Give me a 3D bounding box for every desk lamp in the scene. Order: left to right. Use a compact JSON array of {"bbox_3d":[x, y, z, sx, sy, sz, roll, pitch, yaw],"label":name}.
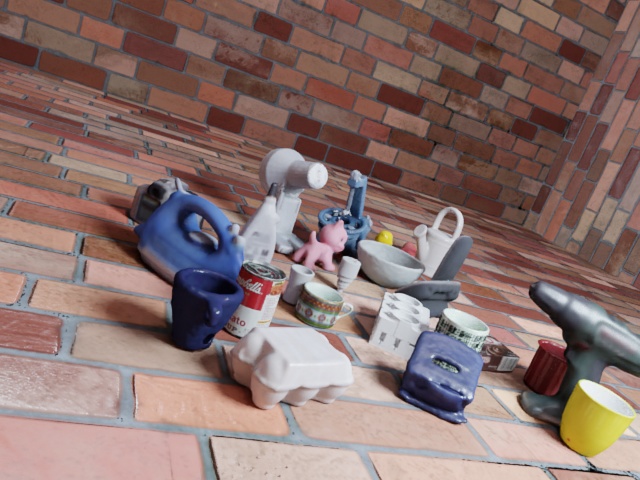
[{"bbox_3d":[-0.066,-0.096,1.335,0.118,0.213,0.202,9,18,-38],"label":"desk lamp"}]

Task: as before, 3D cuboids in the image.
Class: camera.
[{"bbox_3d":[-0.282,-0.068,1.158,0.143,0.101,0.137,26,15,19],"label":"camera"}]

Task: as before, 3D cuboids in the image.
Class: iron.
[{"bbox_3d":[-0.188,0.004,0.941,0.257,0.141,0.119,30,17,32],"label":"iron"}]

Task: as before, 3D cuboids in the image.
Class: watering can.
[{"bbox_3d":[0.326,0.003,1.561,0.100,0.194,0.173,29,17,32],"label":"watering can"}]

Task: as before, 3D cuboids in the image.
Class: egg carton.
[{"bbox_3d":[-0.035,0.160,0.725,0.151,0.069,0.107,8,19,-42],"label":"egg carton"}]

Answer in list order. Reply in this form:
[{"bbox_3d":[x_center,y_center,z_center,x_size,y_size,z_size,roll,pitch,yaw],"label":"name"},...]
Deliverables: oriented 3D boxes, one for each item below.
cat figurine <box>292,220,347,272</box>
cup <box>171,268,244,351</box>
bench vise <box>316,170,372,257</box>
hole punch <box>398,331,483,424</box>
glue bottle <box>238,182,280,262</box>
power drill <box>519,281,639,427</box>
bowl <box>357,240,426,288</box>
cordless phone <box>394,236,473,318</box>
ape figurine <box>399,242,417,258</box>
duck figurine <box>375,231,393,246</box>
[{"bbox_3d":[0.012,0.005,1.268,0.067,0.118,0.128,30,17,34],"label":"cat figurine"},{"bbox_3d":[-0.151,0.100,0.733,0.092,0.095,0.117,14,16,-24],"label":"cup"},{"bbox_3d":[0.070,-0.068,1.409,0.121,0.220,0.208,23,14,11],"label":"bench vise"},{"bbox_3d":[0.180,0.198,0.841,0.108,0.091,0.101,23,14,10],"label":"hole punch"},{"bbox_3d":[-0.112,-0.030,1.107,0.078,0.173,0.037,14,15,-24],"label":"glue bottle"},{"bbox_3d":[0.412,0.197,0.932,0.229,0.208,0.075,21,14,2],"label":"power drill"},{"bbox_3d":[0.156,0.065,1.333,0.167,0.075,0.167,19,14,-5],"label":"bowl"},{"bbox_3d":[0.252,0.069,1.229,0.093,0.185,0.148,32,18,38],"label":"cordless phone"},{"bbox_3d":[0.212,0.049,1.436,0.076,0.092,0.078,30,17,34],"label":"ape figurine"},{"bbox_3d":[0.158,0.017,1.491,0.077,0.086,0.105,25,15,17],"label":"duck figurine"}]
